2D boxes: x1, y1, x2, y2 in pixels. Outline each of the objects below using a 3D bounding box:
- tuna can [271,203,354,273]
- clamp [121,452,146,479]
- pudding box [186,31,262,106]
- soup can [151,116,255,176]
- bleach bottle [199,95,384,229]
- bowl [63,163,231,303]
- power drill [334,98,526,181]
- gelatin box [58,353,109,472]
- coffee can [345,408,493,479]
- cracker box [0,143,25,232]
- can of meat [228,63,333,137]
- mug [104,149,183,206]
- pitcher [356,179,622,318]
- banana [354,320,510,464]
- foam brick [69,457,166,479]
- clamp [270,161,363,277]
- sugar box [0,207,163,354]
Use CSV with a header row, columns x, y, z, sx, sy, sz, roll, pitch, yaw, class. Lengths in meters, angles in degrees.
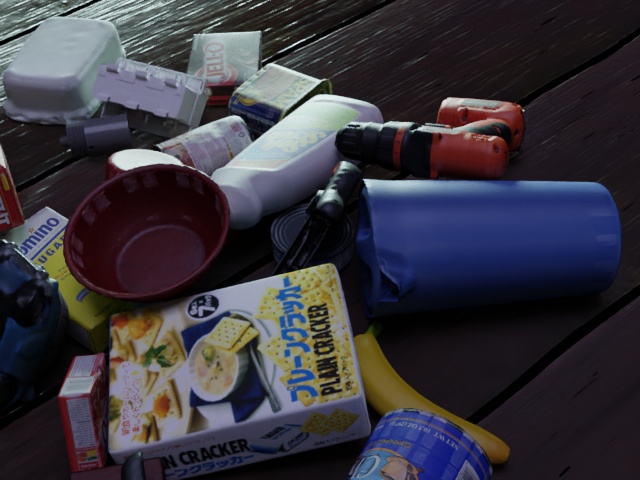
x,y,z,sx,sy,sz,roll,pitch,yaw,class
-0.007,0.001,1.101,0.086,0.034,0.086,-2,43,1,tuna can
-0.106,0.280,0.790,0.164,0.036,0.210,21,62,-1,clamp
-0.118,-0.214,1.332,0.090,0.039,0.113,-1,43,3,pudding box
-0.127,-0.091,1.182,0.102,0.068,0.069,-24,47,-21,soup can
-0.035,-0.075,1.133,0.103,0.068,0.250,16,38,28,bleach bottle
-0.158,0.004,1.015,0.162,0.055,0.162,-6,51,7,bowl
0.131,-0.109,1.144,0.185,0.057,0.187,12,22,24,power drill
-0.196,0.147,0.910,0.030,0.073,0.089,-6,16,-2,gelatin box
0.060,0.215,0.821,0.103,0.103,0.140,19,47,22,coffee can
-0.426,-0.037,1.105,0.213,0.072,0.164,-18,22,-14,cracker box
-0.047,-0.159,1.259,0.084,0.057,0.102,24,50,29,can of meat
-0.188,-0.048,1.114,0.093,0.081,0.117,-3,27,-28,mug
0.156,-0.003,1.035,0.242,0.145,0.149,-3,73,-5,pitcher
0.081,0.139,0.948,0.069,0.037,0.198,-28,48,-21,banana
-0.161,0.217,0.869,0.078,0.053,0.051,-8,44,-6,foam brick
0.000,-0.020,1.046,0.039,0.120,0.171,39,28,-3,clamp
-0.250,0.037,1.071,0.176,0.048,0.093,29,52,28,sugar box
